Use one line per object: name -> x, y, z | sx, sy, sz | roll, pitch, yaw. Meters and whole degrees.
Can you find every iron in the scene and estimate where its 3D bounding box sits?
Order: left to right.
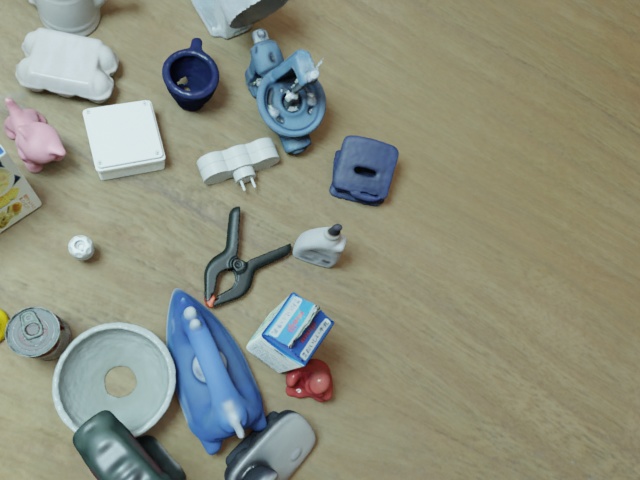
iron -> -0.166, 0.179, 0.844 | 0.119, 0.141, 0.258 | -23, 82, -19

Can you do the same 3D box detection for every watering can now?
watering can -> -0.407, -0.422, 0.916 | 0.173, 0.194, 0.101 | -20, 81, -18

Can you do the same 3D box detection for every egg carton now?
egg carton -> -0.413, -0.285, 0.943 | 0.150, 0.069, 0.107 | 7, 74, -12

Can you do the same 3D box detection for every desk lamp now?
desk lamp -> -0.148, -0.437, 0.976 | 0.118, 0.213, 0.203 | -31, 84, -20

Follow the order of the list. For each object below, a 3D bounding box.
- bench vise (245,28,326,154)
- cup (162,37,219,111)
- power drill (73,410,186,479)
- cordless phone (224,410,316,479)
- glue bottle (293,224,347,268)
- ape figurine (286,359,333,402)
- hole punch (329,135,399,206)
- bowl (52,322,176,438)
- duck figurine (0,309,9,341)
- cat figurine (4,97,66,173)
bench vise -> -0.067, -0.266, 0.948 | 0.122, 0.219, 0.207 | -41, 88, -20
cup -> -0.219, -0.275, 0.977 | 0.092, 0.095, 0.118 | 8, 73, -12
power drill -> -0.226, 0.323, 0.754 | 0.076, 0.208, 0.229 | -42, 88, -20
cordless phone -> -0.062, 0.314, 0.812 | 0.094, 0.185, 0.148 | 43, 70, 0
glue bottle -> 0.008, 0.003, 0.920 | 0.078, 0.173, 0.037 | 20, 71, -8
ape figurine -> -0.009, 0.223, 0.899 | 0.078, 0.092, 0.076 | 45, 70, 1
hole punch -> 0.079, -0.121, 1.015 | 0.109, 0.091, 0.101 | 12, 73, -11
bowl -> -0.296, 0.208, 0.838 | 0.168, 0.074, 0.167 | 4, 74, -13
duck figurine -> -0.502, 0.122, 0.802 | 0.105, 0.086, 0.077 | -9, 78, -16
cat figurine -> -0.441, -0.161, 0.877 | 0.067, 0.117, 0.128 | -34, 86, -20
